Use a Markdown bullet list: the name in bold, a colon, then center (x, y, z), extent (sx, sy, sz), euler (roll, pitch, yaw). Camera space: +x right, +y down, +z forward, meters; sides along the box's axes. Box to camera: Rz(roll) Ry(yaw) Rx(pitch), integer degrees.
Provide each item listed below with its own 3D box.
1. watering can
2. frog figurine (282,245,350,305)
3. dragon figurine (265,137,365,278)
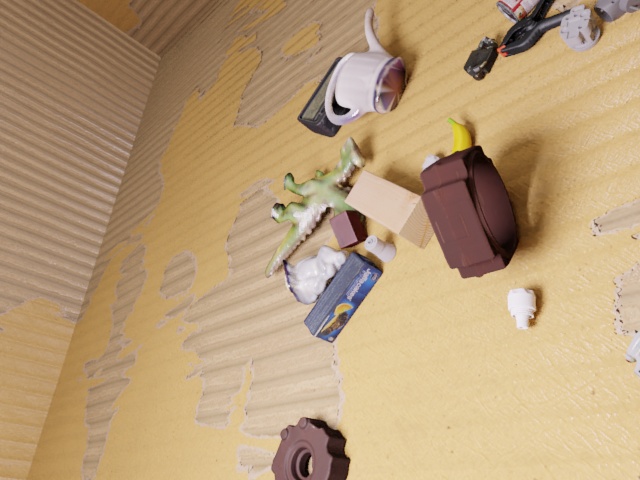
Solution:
- **watering can**: center (0.135, -0.461, 1.372), extent (0.226, 0.103, 0.348), euler (21, 87, 38)
- **frog figurine**: center (0.002, 0.077, 1.209), extent (0.159, 0.122, 0.139), euler (-20, 11, 4)
- **dragon figurine**: center (0.004, -0.066, 1.309), extent (0.244, 0.121, 0.411), euler (17, 88, 45)
